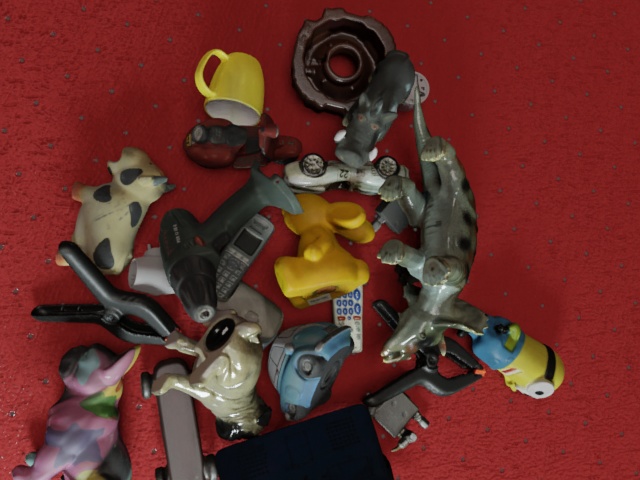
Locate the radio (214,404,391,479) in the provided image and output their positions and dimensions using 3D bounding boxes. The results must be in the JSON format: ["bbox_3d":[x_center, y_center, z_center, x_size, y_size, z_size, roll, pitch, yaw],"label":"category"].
[{"bbox_3d":[-0.021,0.331,0.755,0.230,0.073,0.131,-16,50,-9],"label":"radio"}]

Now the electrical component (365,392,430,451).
[{"bbox_3d":[0.116,0.276,0.840,0.078,0.045,0.102,-39,91,-8],"label":"electrical component"}]

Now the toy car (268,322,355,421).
[{"bbox_3d":[-0.025,0.181,0.800,0.103,0.109,0.161,33,117,25],"label":"toy car"}]

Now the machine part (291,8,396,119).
[{"bbox_3d":[0.036,-0.283,0.874,0.179,0.056,0.179,0,87,-8],"label":"machine part"}]

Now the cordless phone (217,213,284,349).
[{"bbox_3d":[-0.101,0.061,0.813,0.146,0.088,0.184,34,71,-4],"label":"cordless phone"}]

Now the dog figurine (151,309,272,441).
[{"bbox_3d":[-0.105,0.193,0.739,0.190,0.172,0.121,46,39,-31],"label":"dog figurine"}]

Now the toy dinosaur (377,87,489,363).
[{"bbox_3d":[0.180,-0.015,0.801,0.131,0.192,0.404,-1,69,35],"label":"toy dinosaur"}]

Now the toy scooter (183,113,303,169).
[{"bbox_3d":[-0.115,-0.148,0.799,0.184,0.135,0.075,1,86,-7],"label":"toy scooter"}]

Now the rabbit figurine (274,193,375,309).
[{"bbox_3d":[-0.002,-0.002,0.809,0.162,0.121,0.173,-23,62,10],"label":"rabbit figurine"}]

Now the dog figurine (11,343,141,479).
[{"bbox_3d":[-0.304,0.253,0.750,0.191,0.108,0.219,35,78,-3],"label":"dog figurine"}]

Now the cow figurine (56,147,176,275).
[{"bbox_3d":[-0.293,-0.044,0.789,0.127,0.085,0.195,12,81,-1],"label":"cow figurine"}]

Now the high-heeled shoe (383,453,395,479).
[{"bbox_3d":[0.032,0.433,0.800,0.145,0.086,0.249,42,78,3],"label":"high-heeled shoe"}]

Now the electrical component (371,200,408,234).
[{"bbox_3d":[0.122,-0.042,0.871,0.094,0.021,0.063,-49,124,-8],"label":"electrical component"}]

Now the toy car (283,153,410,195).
[{"bbox_3d":[0.042,-0.100,0.849,0.202,0.073,0.056,1,81,-8],"label":"toy car"}]

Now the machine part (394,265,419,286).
[{"bbox_3d":[0.182,0.027,0.878,0.139,0.039,0.084,-34,99,-12],"label":"machine part"}]

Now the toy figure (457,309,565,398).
[{"bbox_3d":[0.311,0.178,0.862,0.180,0.082,0.089,40,83,-1],"label":"toy figure"}]

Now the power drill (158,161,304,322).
[{"bbox_3d":[-0.126,-0.007,0.747,0.207,0.232,0.085,-44,129,-5],"label":"power drill"}]

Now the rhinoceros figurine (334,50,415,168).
[{"bbox_3d":[0.084,-0.189,0.794,0.073,0.112,0.190,32,76,-8],"label":"rhinoceros figurine"}]

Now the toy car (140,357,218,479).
[{"bbox_3d":[-0.206,0.274,0.788,0.089,0.053,0.202,-10,83,-20],"label":"toy car"}]
